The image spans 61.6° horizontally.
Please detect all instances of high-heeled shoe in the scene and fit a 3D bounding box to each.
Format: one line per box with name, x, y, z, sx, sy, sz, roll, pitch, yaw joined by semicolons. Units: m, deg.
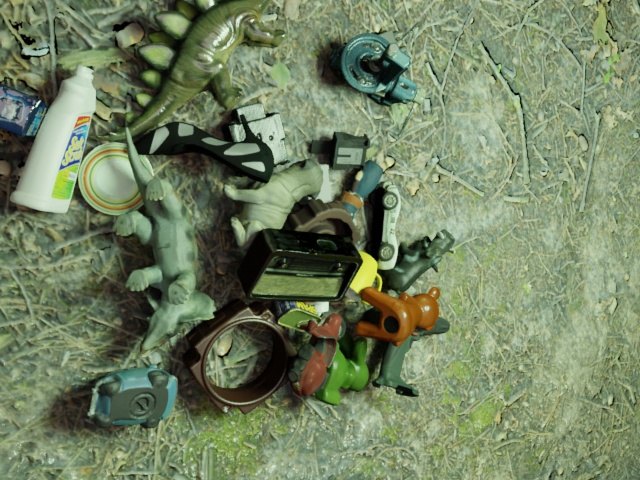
high-heeled shoe;-0.212;-0.145;0.987;0.249;0.086;0.145;-16;80;-4

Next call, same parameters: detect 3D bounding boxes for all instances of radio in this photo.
radio;-0.034;0.052;1.061;0.229;0.073;0.131;5;129;-36

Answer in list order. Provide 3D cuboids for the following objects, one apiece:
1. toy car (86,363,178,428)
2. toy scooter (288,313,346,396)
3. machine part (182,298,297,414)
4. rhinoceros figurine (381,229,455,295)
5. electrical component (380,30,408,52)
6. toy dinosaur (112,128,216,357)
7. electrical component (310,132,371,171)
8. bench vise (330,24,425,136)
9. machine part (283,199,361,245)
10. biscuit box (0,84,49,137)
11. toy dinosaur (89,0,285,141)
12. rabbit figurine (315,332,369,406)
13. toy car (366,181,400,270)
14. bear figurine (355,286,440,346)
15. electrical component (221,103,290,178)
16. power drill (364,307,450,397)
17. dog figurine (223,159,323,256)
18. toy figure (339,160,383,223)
toy car;-0.361;0.290;1.016;0.161;0.103;0.109;6;99;-37
toy scooter;-0.015;0.223;1.085;0.184;0.075;0.135;-62;152;-13
machine part;-0.163;0.240;1.112;0.201;0.087;0.201;-36;113;-17
rhinoceros figurine;0.230;0.046;1.253;0.190;0.112;0.073;-40;110;-6
electrical component;0.149;-0.427;1.191;0.094;0.021;0.063;-27;109;-20
toy dinosaur;-0.282;0.009;0.997;0.131;0.192;0.404;-6;86;2
electrical component;0.042;-0.191;1.143;0.119;0.048;0.074;4;124;-13
bench vise;0.133;-0.339;1.088;0.223;0.241;0.129;35;86;-9
machine part;-0.002;-0.003;1.131;0.179;0.056;0.179;-15;130;-18
biscuit box;-0.469;-0.198;0.835;0.063;0.203;0.059;23;90;-25
toy dinosaur;-0.222;-0.333;0.993;0.198;0.105;0.471;38;84;-18
rabbit figurine;0.046;0.287;1.221;0.170;0.121;0.159;24;80;-44
toy car;0.146;-0.034;1.221;0.056;0.074;0.201;0;98;-22
bear figurine;0.184;0.157;1.200;0.196;0.132;0.120;-15;117;-56
electrical component;-0.130;-0.202;1.075;0.115;0.058;0.134;-22;107;-23
power drill;0.207;0.259;1.268;0.232;0.086;0.207;20;74;-21
dog figurine;-0.076;-0.061;1.053;0.191;0.121;0.172;-11;104;0
toy figure;0.083;-0.103;1.191;0.064;0.058;0.154;35;87;-19
